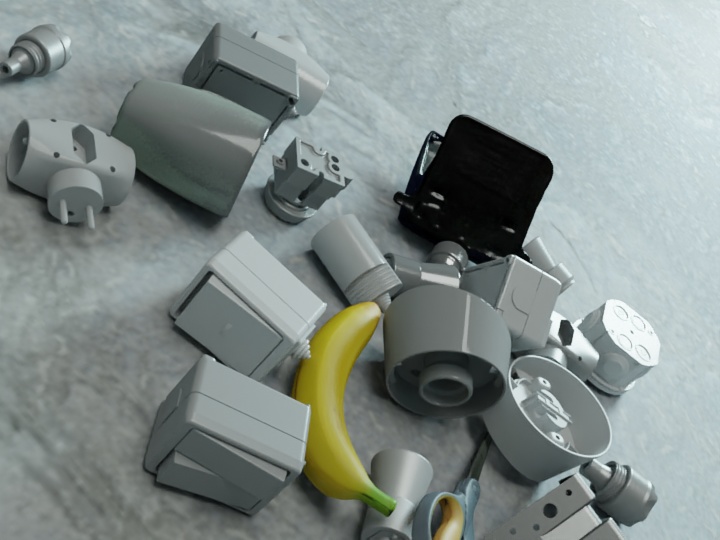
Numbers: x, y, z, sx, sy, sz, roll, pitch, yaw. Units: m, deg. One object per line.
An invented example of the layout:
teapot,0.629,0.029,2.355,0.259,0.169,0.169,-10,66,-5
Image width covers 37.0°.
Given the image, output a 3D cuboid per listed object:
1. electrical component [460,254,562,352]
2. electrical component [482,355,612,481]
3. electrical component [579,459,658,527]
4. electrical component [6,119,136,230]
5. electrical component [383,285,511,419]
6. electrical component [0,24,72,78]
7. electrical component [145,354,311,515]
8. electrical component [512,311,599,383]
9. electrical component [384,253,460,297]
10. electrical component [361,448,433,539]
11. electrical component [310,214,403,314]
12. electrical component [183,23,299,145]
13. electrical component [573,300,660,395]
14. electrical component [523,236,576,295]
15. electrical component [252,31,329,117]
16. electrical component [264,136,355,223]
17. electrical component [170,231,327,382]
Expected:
electrical component,0.117,0.033,0.903,0.061,0.096,0.061,28,71,-19
electrical component,0.145,0.117,0.859,0.099,0.064,0.099,38,29,-26
electrical component,0.209,0.177,0.882,0.062,0.043,0.043,37,37,-6
electrical component,-0.196,-0.060,0.737,0.077,0.043,0.079,13,45,-35
electrical component,0.065,0.066,0.814,0.099,0.099,0.064,26,46,-22
electrical component,-0.244,-0.159,0.799,0.035,0.035,0.061,42,39,-2
electrical component,-0.076,0.109,0.667,0.096,0.061,0.061,29,39,-19
electrical component,0.163,0.077,0.939,0.077,0.043,0.079,38,37,-8
electrical component,0.045,0.009,0.898,0.065,0.044,0.044,16,44,-25
electrical component,0.023,0.160,0.729,0.044,0.044,0.065,32,42,-15
electrical component,0.000,0.000,0.862,0.043,0.043,0.081,-15,65,-49
electrical component,-0.095,-0.157,0.913,0.096,0.061,0.061,22,42,-27
electrical component,0.237,0.072,1.006,0.080,0.051,0.080,25,40,-23
electrical component,0.171,0.002,1.018,0.055,0.045,0.045,50,37,9
electrical component,-0.069,-0.188,0.984,0.077,0.043,0.079,29,38,-18
electrical component,-0.047,-0.071,0.878,0.066,0.055,0.048,21,42,-27
electrical component,-0.074,0.033,0.744,0.096,0.061,0.061,43,36,-1
